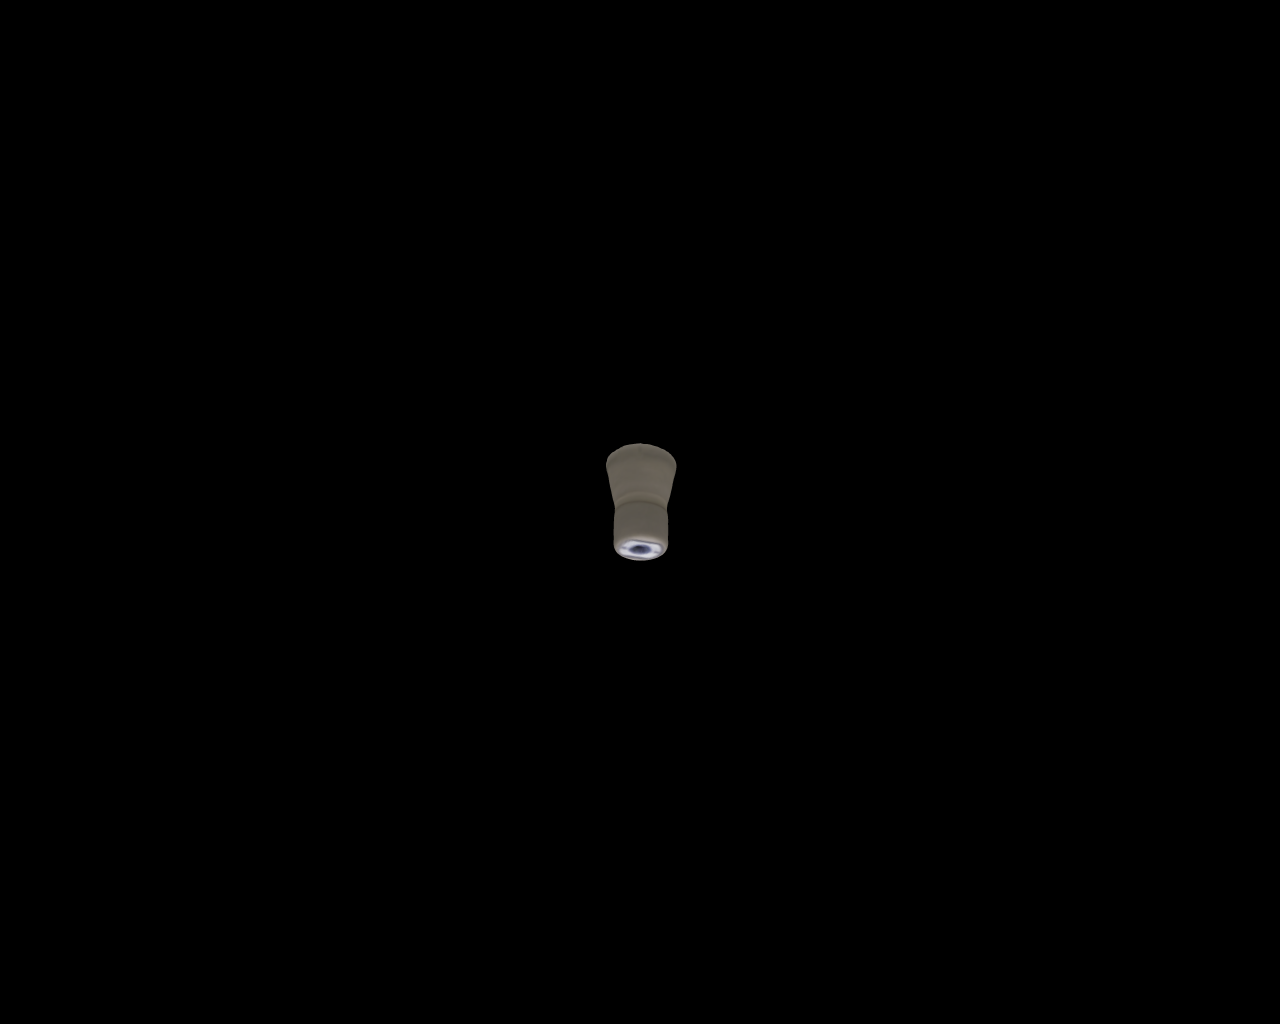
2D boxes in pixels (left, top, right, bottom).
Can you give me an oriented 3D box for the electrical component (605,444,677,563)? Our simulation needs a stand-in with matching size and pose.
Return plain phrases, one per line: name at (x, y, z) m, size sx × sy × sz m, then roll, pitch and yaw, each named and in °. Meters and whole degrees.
electrical component at (0.001, -0.003, 0.650) m, size 0.044 × 0.065 × 0.044 m, roll 0°, pitch -31°, yaw 0°
